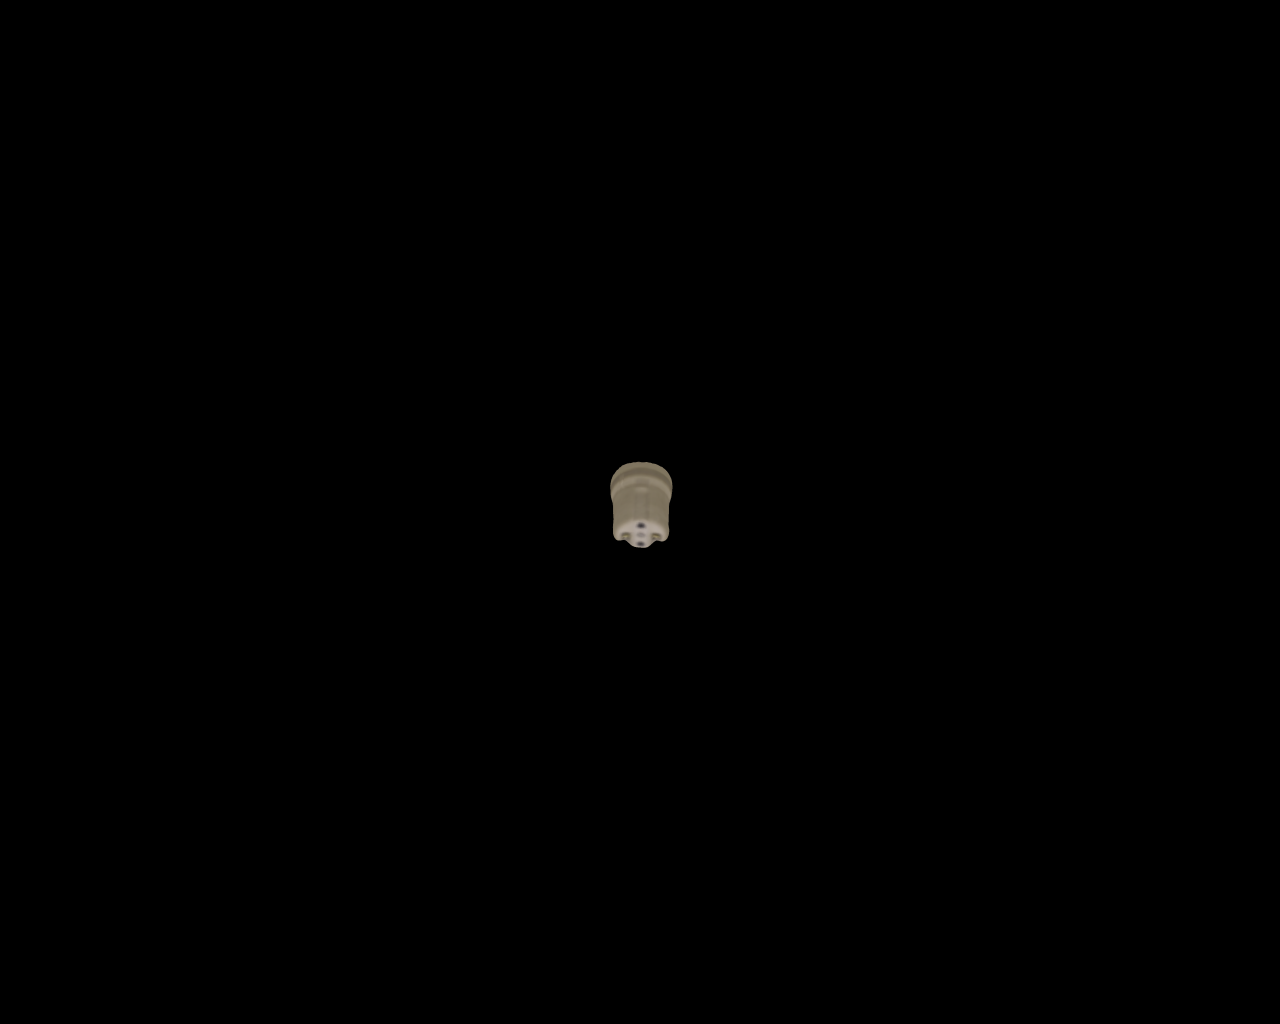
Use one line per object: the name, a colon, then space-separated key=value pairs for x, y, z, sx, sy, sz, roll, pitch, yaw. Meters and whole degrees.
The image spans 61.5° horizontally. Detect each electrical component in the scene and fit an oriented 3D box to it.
electrical component: x=0.001 y=-0.003 z=0.650 sx=0.040 sy=0.046 sz=0.040 roll=0 pitch=-43 yaw=0
